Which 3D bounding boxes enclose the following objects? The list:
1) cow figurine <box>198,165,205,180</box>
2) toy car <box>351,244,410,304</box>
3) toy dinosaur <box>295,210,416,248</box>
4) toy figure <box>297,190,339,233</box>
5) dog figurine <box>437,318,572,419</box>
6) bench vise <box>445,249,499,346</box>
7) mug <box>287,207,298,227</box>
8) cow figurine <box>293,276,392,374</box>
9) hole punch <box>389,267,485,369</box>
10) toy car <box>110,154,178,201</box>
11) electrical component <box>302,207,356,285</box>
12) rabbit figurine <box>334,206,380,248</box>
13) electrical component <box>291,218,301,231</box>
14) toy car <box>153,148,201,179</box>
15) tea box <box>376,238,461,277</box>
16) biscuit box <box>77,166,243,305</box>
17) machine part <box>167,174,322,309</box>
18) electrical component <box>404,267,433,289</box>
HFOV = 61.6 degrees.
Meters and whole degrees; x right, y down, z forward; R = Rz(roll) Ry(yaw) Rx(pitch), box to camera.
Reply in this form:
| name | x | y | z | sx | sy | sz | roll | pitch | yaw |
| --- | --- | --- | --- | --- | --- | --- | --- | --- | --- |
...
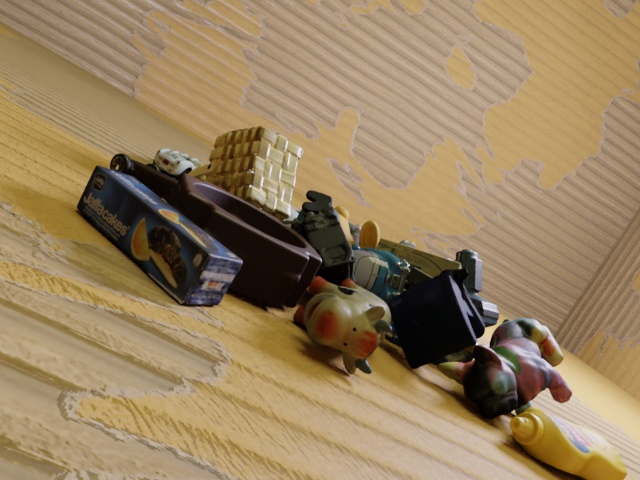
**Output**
| name | x | y | z | sx | sy | sz | roll | pitch | yaw |
| --- | --- | --- | --- | --- | --- | --- | --- | --- | --- |
| cow figurine | -0.203 | -0.099 | 1.155 | 0.167 | 0.068 | 0.098 | 28 | 13 | -11 |
| toy car | 0.073 | 0.062 | 0.911 | 0.103 | 0.109 | 0.162 | 21 | -7 | -25 |
| toy dinosaur | 0.096 | 0.029 | 1.317 | 0.192 | 0.131 | 0.404 | 35 | 13 | 38 |
| toy figure | -0.003 | 0.000 | 0.933 | 0.089 | 0.082 | 0.180 | 33 | -37 | 20 |
| dog figurine | 0.275 | 0.185 | 0.822 | 0.219 | 0.108 | 0.191 | 26 | 45 | -32 |
| bench vise | 0.289 | 0.138 | 1.233 | 0.129 | 0.223 | 0.241 | 2 | -8 | -42 |
| mug | -0.083 | -0.034 | 1.190 | 0.107 | 0.081 | 0.109 | 38 | -21 | -8 |
| cow figurine | 0.037 | 0.102 | 0.664 | 0.127 | 0.085 | 0.194 | 27 | 4 | 23 |
| hole punch | 0.167 | 0.117 | 0.789 | 0.115 | 0.142 | 0.092 | 61 | 28 | 4 |
| toy car | -0.249 | -0.084 | 0.859 | 0.202 | 0.053 | 0.089 | 24 | 7 | 21 |
| electrical component | 0.011 | 0.036 | 0.818 | 0.058 | 0.134 | 0.115 | -12 | 49 | -10 |
| rabbit figurine | 0.060 | 0.023 | 1.149 | 0.173 | 0.162 | 0.122 | 50 | -2 | 10 |
| electrical component | -0.067 | 0.000 | 0.879 | 0.063 | 0.094 | 0.021 | 36 | 12 | 30 |
| toy car | -0.309 | -0.167 | 1.211 | 0.073 | 0.056 | 0.202 | 31 | 7 | 4 |
| tea box | 0.193 | 0.064 | 1.074 | 0.170 | 0.068 | 0.098 | 17 | -17 | 26 |
| biscuit box | -0.180 | -0.008 | 0.587 | 0.203 | 0.059 | 0.062 | 34 | 8 | 26 |
| machine part | -0.112 | 0.001 | 0.719 | 0.201 | 0.087 | 0.201 | 26 | 8 | -23 |
| electrical component | 0.172 | 0.082 | 0.972 | 0.102 | 0.045 | 0.078 | 32 | -22 | -7 |
